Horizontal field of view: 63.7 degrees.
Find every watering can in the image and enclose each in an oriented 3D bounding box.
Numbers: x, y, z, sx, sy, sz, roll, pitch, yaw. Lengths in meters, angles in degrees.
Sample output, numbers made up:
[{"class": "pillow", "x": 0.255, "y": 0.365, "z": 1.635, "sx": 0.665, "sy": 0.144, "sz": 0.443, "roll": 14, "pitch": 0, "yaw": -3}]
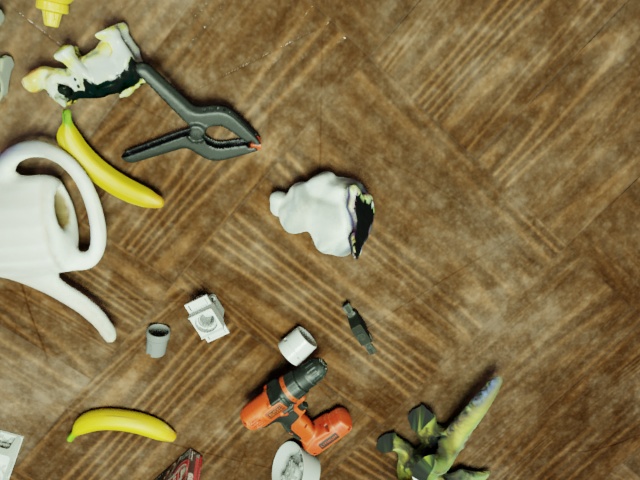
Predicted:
[{"class": "watering can", "x": -0.443, "y": 0.019, "z": 0.800, "sx": 0.224, "sy": 0.105, "sz": 0.342, "roll": -4, "pitch": 110, "yaw": -3}]

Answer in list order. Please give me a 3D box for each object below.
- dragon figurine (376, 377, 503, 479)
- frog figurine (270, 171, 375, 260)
[{"class": "dragon figurine", "x": 0.254, "y": 0.448, "z": 1.036, "sx": 0.408, "sy": 0.125, "sz": 0.239, "roll": -41, "pitch": 126, "yaw": 11}, {"class": "frog figurine", "x": 0.003, "y": -0.042, "z": 0.841, "sx": 0.159, "sy": 0.125, "sz": 0.135, "roll": 6, "pitch": 124, "yaw": 30}]
